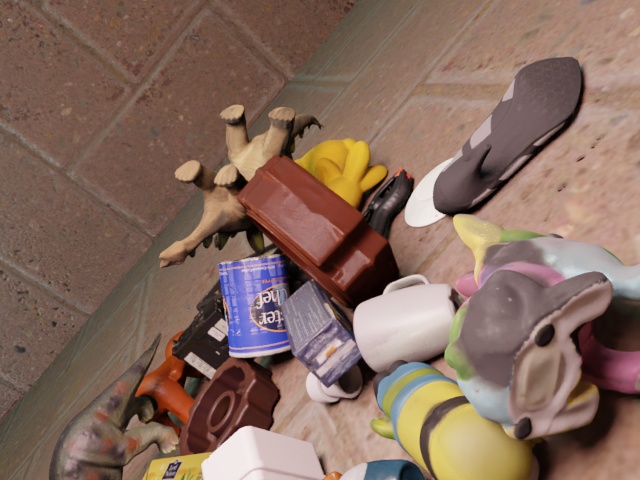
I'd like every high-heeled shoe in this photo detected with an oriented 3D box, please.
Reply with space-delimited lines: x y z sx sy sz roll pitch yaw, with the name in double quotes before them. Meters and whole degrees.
"high-heeled shoe" 0.241 -0.129 0.696 0.249 0.086 0.145 -40 -15 -22

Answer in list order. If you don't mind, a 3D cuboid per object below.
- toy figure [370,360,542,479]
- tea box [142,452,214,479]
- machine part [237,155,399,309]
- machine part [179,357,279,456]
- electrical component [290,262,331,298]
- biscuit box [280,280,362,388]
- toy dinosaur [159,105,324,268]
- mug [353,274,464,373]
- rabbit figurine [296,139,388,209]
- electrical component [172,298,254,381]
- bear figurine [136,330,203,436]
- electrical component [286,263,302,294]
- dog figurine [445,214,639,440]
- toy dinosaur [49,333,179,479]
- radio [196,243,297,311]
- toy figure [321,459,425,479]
"toy figure" 0.097 0.153 0.445 0.082 0.089 0.180 -59 24 -1
"tea box" -0.148 0.315 0.655 0.170 0.098 0.068 -30 29 46
"machine part" -0.001 -0.002 0.697 0.087 0.202 0.200 -46 -24 -5
"machine part" -0.132 0.255 0.779 0.179 0.056 0.179 -41 24 23
"electrical component" -0.006 0.047 0.880 0.075 0.047 0.119 -56 22 -16
"biscuit box" -0.002 0.106 0.666 0.063 0.059 0.203 -43 12 0
"toy dinosaur" -0.094 -0.107 0.828 0.198 0.105 0.471 89 -154 -45
"mug" 0.104 0.082 0.577 0.107 0.080 0.109 -23 30 30
"rabbit figurine" 0.041 -0.101 0.979 0.162 0.121 0.173 -29 36 19
"electrical component" -0.163 0.166 0.903 0.134 0.114 0.058 -44 24 2
"bear figurine" -0.251 0.251 0.979 0.120 0.132 0.196 -39 6 24
"electrical component" -0.047 0.084 0.863 0.021 0.094 0.063 -10 6 -26
"dog figurine" 0.152 0.046 0.438 0.191 0.108 0.219 -15 18 -15
"toy dinosaur" -0.309 0.324 0.752 0.131 0.192 0.405 -23 62 30
"radio" -0.130 0.086 1.004 0.230 0.073 0.131 -28 20 48
"toy figure" 0.028 0.239 0.491 0.154 0.058 0.064 -36 -13 35
